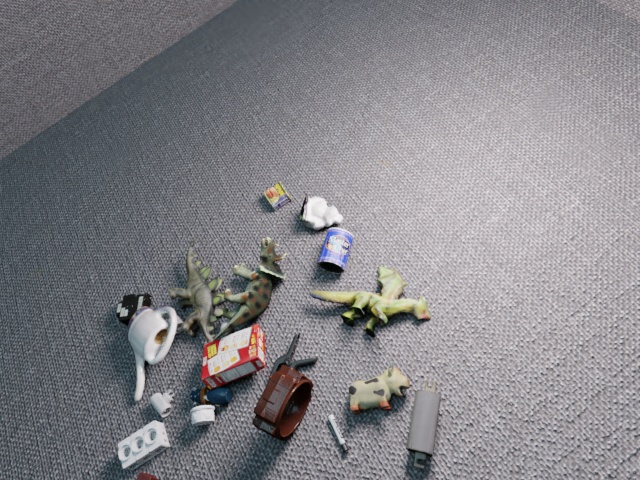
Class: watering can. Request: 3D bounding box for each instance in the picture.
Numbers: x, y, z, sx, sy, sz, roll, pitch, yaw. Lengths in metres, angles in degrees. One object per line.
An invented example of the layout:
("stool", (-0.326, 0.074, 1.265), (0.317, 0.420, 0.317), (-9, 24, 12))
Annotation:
("watering can", (-0.650, 0.397, 1.920), (0.226, 0.103, 0.348), (25, 87, 40))

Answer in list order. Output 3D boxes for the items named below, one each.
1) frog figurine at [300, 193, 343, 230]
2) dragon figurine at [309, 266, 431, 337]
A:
("frog figurine", (0.006, -0.102, 2.022), (0.159, 0.120, 0.141), (14, 49, -13))
("dragon figurine", (0.185, 0.188, 1.777), (0.413, 0.119, 0.247), (25, 54, 29))
